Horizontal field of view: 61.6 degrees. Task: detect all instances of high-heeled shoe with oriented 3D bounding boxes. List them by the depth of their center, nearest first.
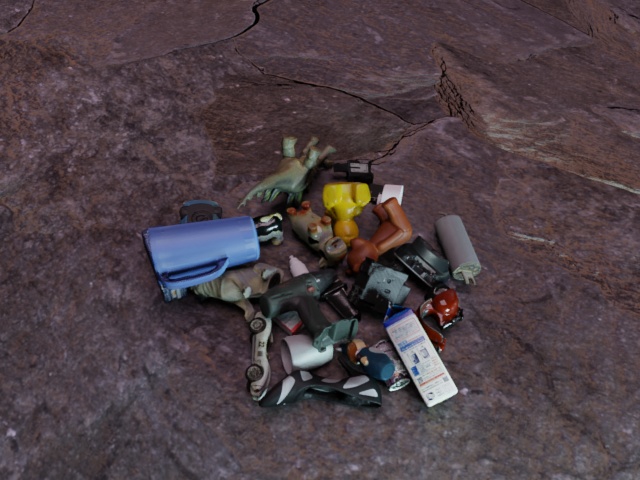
[{"bbox_3d":[0.007,0.335,1.126,0.249,0.086,0.145,-21,55,-28],"label":"high-heeled shoe"}]

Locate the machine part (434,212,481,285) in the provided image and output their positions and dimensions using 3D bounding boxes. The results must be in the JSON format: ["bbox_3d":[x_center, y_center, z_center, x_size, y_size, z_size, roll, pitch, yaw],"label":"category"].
[{"bbox_3d":[0.364,0.018,1.425,0.079,0.079,0.243,-4,50,-9],"label":"machine part"}]

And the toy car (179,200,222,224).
[{"bbox_3d":[-0.304,-0.019,1.377,0.109,0.102,0.162,-3,56,-12],"label":"toy car"}]

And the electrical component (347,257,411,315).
[{"bbox_3d":[0.148,0.114,1.287,0.134,0.115,0.058,22,3,-23],"label":"electrical component"}]

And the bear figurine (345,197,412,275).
[{"bbox_3d":[0.131,-0.002,1.363,0.196,0.120,0.132,-32,91,-11],"label":"bear figurine"}]

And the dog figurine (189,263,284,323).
[{"bbox_3d":[-0.205,0.095,1.302,0.191,0.121,0.172,21,26,30],"label":"dog figurine"}]

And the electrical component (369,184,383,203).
[{"bbox_3d":[0.161,-0.133,1.565,0.094,0.021,0.063,11,51,3],"label":"electrical component"}]

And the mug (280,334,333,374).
[{"bbox_3d":[-0.031,0.248,1.209,0.107,0.080,0.110,-5,18,-20],"label":"mug"}]

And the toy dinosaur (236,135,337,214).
[{"bbox_3d":[-0.074,-0.173,1.439,0.105,0.198,0.471,30,22,19],"label":"toy dinosaur"}]

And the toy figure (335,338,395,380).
[{"bbox_3d":[0.099,0.256,1.184,0.058,0.064,0.155,-46,38,-16],"label":"toy figure"}]

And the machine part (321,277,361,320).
[{"bbox_3d":[0.051,0.149,1.315,0.084,0.039,0.139,-18,53,-25],"label":"machine part"}]

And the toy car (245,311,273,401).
[{"bbox_3d":[-0.133,0.254,1.188,0.056,0.073,0.202,1,51,-4],"label":"toy car"}]

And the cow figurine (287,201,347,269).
[{"bbox_3d":[-0.003,-0.004,1.396,0.085,0.127,0.195,-31,46,-23],"label":"cow figurine"}]

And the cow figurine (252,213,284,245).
[{"bbox_3d":[-0.179,-0.021,1.395,0.167,0.098,0.068,-14,60,-16],"label":"cow figurine"}]

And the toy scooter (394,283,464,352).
[{"bbox_3d":[0.276,0.191,1.277,0.184,0.075,0.135,-28,59,-22],"label":"toy scooter"}]

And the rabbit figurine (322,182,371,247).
[{"bbox_3d":[0.059,-0.068,1.431,0.122,0.162,0.173,-8,95,-13],"label":"rabbit figurine"}]

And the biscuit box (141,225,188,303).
[{"bbox_3d":[-0.388,0.055,1.335,0.059,0.062,0.203,-18,55,-20],"label":"biscuit box"}]

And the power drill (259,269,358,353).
[{"bbox_3d":[-0.004,0.148,1.219,0.232,0.085,0.207,-14,45,-33],"label":"power drill"}]

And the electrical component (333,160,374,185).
[{"bbox_3d":[0.098,-0.198,1.596,0.119,0.047,0.075,-2,51,-5],"label":"electrical component"}]

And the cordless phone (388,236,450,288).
[{"bbox_3d":[0.225,0.092,1.364,0.184,0.088,0.147,-37,63,-17],"label":"cordless phone"}]
